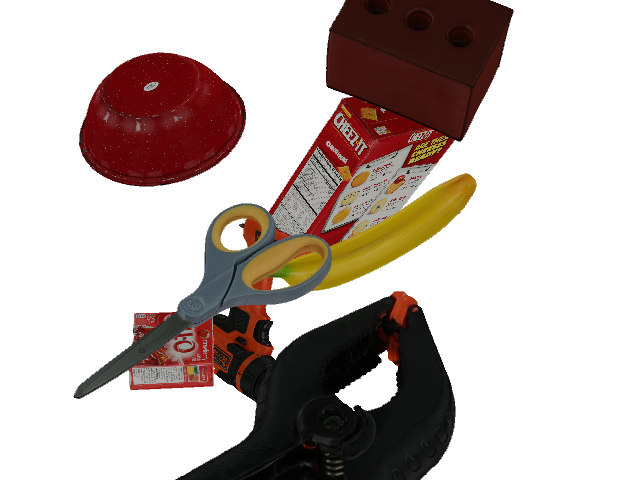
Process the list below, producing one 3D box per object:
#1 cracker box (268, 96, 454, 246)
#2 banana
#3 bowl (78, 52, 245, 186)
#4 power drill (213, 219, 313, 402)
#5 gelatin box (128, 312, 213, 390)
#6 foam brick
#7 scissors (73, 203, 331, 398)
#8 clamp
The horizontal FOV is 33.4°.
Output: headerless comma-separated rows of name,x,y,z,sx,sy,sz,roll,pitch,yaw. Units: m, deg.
cracker box,0.044,-0.073,1.191,0.163,0.072,0.214,-18,-28,-45
banana,0.048,0.001,0.923,0.198,0.037,0.069,-26,-15,9
bowl,-0.153,-0.126,0.999,0.162,0.162,0.055,0,-41,8
power drill,-0.058,0.082,1.185,0.185,0.188,0.057,28,11,41
gelatin box,-0.132,0.096,0.958,0.073,0.030,0.089,-2,28,-4
foam brick,0.048,-0.095,0.532,0.078,0.053,0.051,24,-22,12
scissors,-0.087,0.030,0.705,0.201,0.016,0.096,-22,53,-25
clamp,0.011,0.087,0.404,0.120,0.039,0.171,27,50,20
